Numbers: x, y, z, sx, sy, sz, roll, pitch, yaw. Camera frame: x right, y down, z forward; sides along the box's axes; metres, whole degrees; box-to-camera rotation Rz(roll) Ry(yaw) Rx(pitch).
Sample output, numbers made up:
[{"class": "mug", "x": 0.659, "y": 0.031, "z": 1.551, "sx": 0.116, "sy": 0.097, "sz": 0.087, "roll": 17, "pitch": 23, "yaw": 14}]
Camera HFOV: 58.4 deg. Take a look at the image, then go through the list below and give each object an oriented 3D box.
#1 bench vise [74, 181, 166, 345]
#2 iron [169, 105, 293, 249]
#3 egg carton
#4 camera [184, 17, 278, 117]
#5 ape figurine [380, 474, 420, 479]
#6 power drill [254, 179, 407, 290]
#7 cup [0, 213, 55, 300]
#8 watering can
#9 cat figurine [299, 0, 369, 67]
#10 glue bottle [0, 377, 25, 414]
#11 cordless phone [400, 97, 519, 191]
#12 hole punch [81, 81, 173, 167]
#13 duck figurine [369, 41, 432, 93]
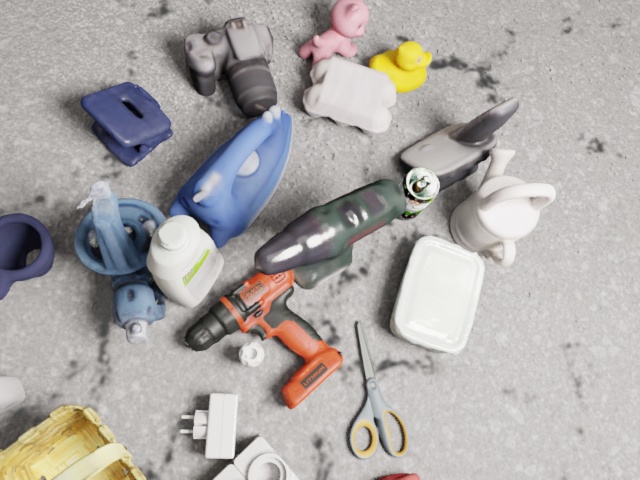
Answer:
[{"class": "bench vise", "x": -0.244, "y": 0.020, "z": 0.745, "sx": 0.122, "sy": 0.219, "sz": 0.207, "roll": -28, "pitch": 80, "yaw": -15}, {"class": "iron", "x": -0.112, "y": -0.122, "z": 0.848, "sx": 0.118, "sy": 0.141, "sz": 0.258, "roll": 33, "pitch": 72, "yaw": 2}, {"class": "egg carton", "x": 0.050, "y": -0.236, "z": 0.943, "sx": 0.150, "sy": 0.069, "sz": 0.107, "roll": 16, "pitch": 72, "yaw": -4}, {"class": "camera", "x": -0.131, "y": -0.269, "z": 0.908, "sx": 0.143, "sy": 0.100, "sz": 0.137, "roll": -17, "pitch": 77, "yaw": -13}, {"class": "ape figurine", "x": 0.114, "y": 0.352, "z": 0.772, "sx": 0.076, "sy": 0.092, "sz": 0.078, "roll": 37, "pitch": 72, "yaw": 3}, {"class": "power drill", "x": 0.007, "y": 0.003, "z": 0.795, "sx": 0.230, "sy": 0.208, "sz": 0.075, "roll": -31, "pitch": 81, "yaw": -16}, {"class": "cup", "x": -0.407, "y": 0.032, "z": 0.782, "sx": 0.091, "sy": 0.095, "sz": 0.118, "roll": 15, "pitch": 72, "yaw": -4}, {"class": "watering can", "x": 0.273, "y": -0.053, "z": 0.859, "sx": 0.101, "sy": 0.194, "sz": 0.173, "roll": -20, "pitch": 78, "yaw": -13}, {"class": "cat figurine", "x": 0.031, "y": -0.350, "z": 0.947, "sx": 0.128, "sy": 0.117, "sz": 0.067, "roll": -40, "pitch": 83, "yaw": -17}, {"class": "glue bottle", "x": -0.424, "y": 0.194, "z": 0.692, "sx": 0.078, "sy": 0.173, "sz": 0.037, "roll": -28, "pitch": 80, "yaw": -15}, {"class": "cordless phone", "x": 0.216, "y": -0.156, "z": 0.885, "sx": 0.148, "sy": 0.185, "sz": 0.094, "roll": -33, "pitch": 81, "yaw": -16}, {"class": "hole punch", "x": -0.289, "y": -0.186, "z": 0.865, "sx": 0.108, "sy": 0.091, "sz": 0.101, "roll": 44, "pitch": 73, "yaw": 5}, {"class": "duck figurine", "x": 0.138, "y": -0.301, "z": 0.966, "sx": 0.104, "sy": 0.086, "sz": 0.077, "roll": 3, "pitch": 74, "yaw": -8}]
